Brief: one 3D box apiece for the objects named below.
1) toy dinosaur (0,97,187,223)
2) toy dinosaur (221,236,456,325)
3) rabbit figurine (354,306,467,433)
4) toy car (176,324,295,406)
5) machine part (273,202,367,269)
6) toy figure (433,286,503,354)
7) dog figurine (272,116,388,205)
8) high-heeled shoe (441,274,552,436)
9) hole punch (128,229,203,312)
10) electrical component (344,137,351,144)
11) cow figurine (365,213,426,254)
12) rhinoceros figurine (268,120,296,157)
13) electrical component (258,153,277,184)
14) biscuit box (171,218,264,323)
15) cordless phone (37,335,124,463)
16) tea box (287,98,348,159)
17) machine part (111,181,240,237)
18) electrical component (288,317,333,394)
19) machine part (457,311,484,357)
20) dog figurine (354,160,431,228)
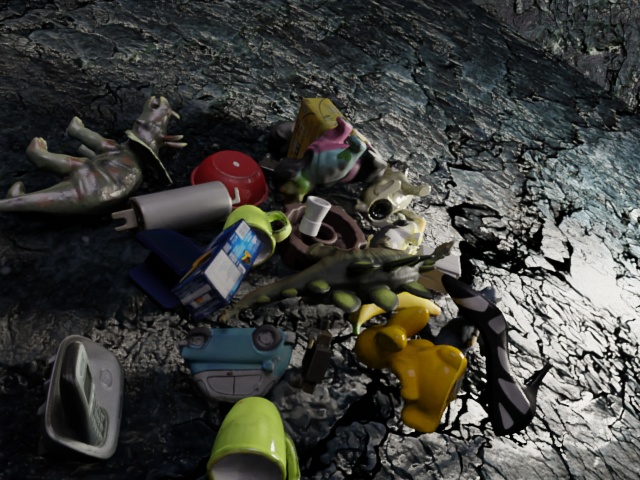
[{"bbox_3d":[-0.385,-0.104,0.923,0.192,0.131,0.405,24,45,4],"label":"toy dinosaur"},{"bbox_3d":[0.048,0.059,0.848,0.471,0.105,0.199,-14,8,-28],"label":"toy dinosaur"},{"bbox_3d":[0.124,0.181,0.809,0.173,0.162,0.122,25,48,32],"label":"rabbit figurine"},{"bbox_3d":[-0.113,0.173,0.733,0.162,0.109,0.103,1,67,-12],"label":"toy car"},{"bbox_3d":[-0.002,-0.003,1.019,0.179,0.056,0.179,13,39,-11],"label":"machine part"},{"bbox_3d":[0.257,0.142,0.927,0.064,0.057,0.154,39,70,24],"label":"toy figure"},{"bbox_3d":[0.008,-0.134,1.093,0.191,0.219,0.109,30,26,-50],"label":"dog figurine"},{"bbox_3d":[0.249,0.181,0.849,0.249,0.086,0.145,44,86,10],"label":"high-heeled shoe"},{"bbox_3d":[-0.227,0.034,0.853,0.142,0.092,0.116,33,37,20],"label":"hole punch"},{"bbox_3d":[0.052,-0.193,1.262,0.134,0.058,0.115,-14,48,-36],"label":"electrical component"},{"bbox_3d":[0.152,-0.001,1.081,0.098,0.068,0.167,24,37,13],"label":"cow figurine"},{"bbox_3d":[-0.039,-0.263,1.260,0.190,0.112,0.073,-28,56,-34],"label":"rhinoceros figurine"},{"bbox_3d":[-0.105,-0.156,1.175,0.063,0.021,0.094,18,40,-4],"label":"electrical component"},{"bbox_3d":[-0.146,0.038,0.801,0.059,0.063,0.203,54,20,-14],"label":"biscuit box"},{"bbox_3d":[-0.275,0.154,0.613,0.089,0.184,0.147,3,43,-16],"label":"cordless phone"},{"bbox_3d":[-0.011,-0.209,1.161,0.068,0.169,0.098,-8,48,-31],"label":"tea box"},{"bbox_3d":[-0.246,-0.053,0.950,0.243,0.079,0.079,-17,52,-39],"label":"machine part"},{"bbox_3d":[-0.012,0.170,0.788,0.045,0.102,0.078,17,14,-13],"label":"electrical component"},{"bbox_3d":[0.296,0.156,0.985,0.084,0.039,0.139,16,37,-20],"label":"machine part"},{"bbox_3d":[0.134,-0.112,1.190,0.172,0.121,0.191,6,27,-23],"label":"dog figurine"}]
